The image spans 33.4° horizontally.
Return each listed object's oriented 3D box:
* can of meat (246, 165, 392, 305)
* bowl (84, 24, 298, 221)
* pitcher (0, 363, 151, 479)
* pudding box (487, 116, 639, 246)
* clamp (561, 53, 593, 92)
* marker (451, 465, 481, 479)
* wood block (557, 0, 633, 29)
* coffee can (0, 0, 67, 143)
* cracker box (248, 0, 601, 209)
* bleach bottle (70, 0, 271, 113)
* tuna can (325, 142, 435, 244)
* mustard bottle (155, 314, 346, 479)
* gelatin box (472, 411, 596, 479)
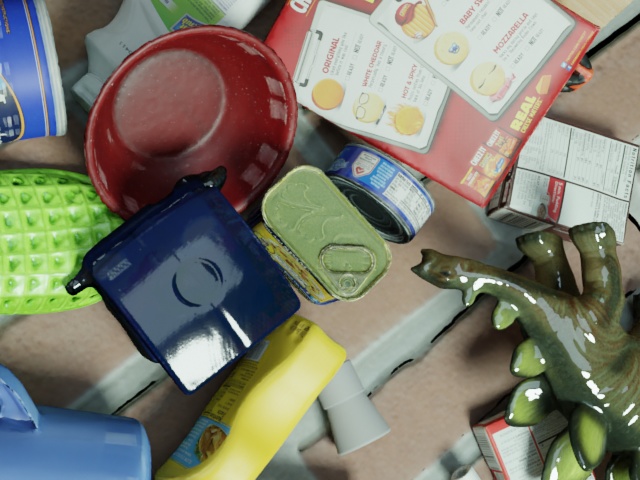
[{"bbox_3d":[-0.005,0.001,0.797,0.057,0.084,0.102,-44,94,-17],"label":"can of meat"},{"bbox_3d":[-0.099,-0.087,0.772,0.161,0.055,0.162,-16,127,-22],"label":"bowl"},{"bbox_3d":[-0.235,0.150,0.687,0.242,0.149,0.145,8,68,-17],"label":"pitcher"},{"bbox_3d":[0.203,-0.049,0.885,0.113,0.039,0.090,16,77,-14],"label":"pudding box"},{"bbox_3d":[0.127,-0.179,0.886,0.210,0.036,0.164,38,76,-3],"label":"clamp"},{"bbox_3d":[0.142,0.226,0.828,0.020,0.020,0.121,-38,100,-17],"label":"marker"},{"bbox_3d":[0.186,-0.278,0.874,0.206,0.091,0.090,41,41,-5],"label":"wood block"},{"bbox_3d":[-0.255,-0.113,0.739,0.140,0.103,0.103,-11,84,-16],"label":"coffee can"},{"bbox_3d":[0.077,-0.149,0.820,0.213,0.072,0.164,29,105,-9],"label":"cracker box"},{"bbox_3d":[-0.098,-0.195,0.816,0.102,0.068,0.250,44,76,-4],"label":"bleach bottle"},{"bbox_3d":[0.044,-0.035,0.815,0.086,0.086,0.033,38,76,-6],"label":"tuna can"},{"bbox_3d":[-0.062,0.141,0.753,0.058,0.096,0.191,42,74,-16],"label":"mustard bottle"},{"bbox_3d":[0.171,0.175,0.846,0.073,0.030,0.089,-21,87,-18],"label":"gelatin box"}]
